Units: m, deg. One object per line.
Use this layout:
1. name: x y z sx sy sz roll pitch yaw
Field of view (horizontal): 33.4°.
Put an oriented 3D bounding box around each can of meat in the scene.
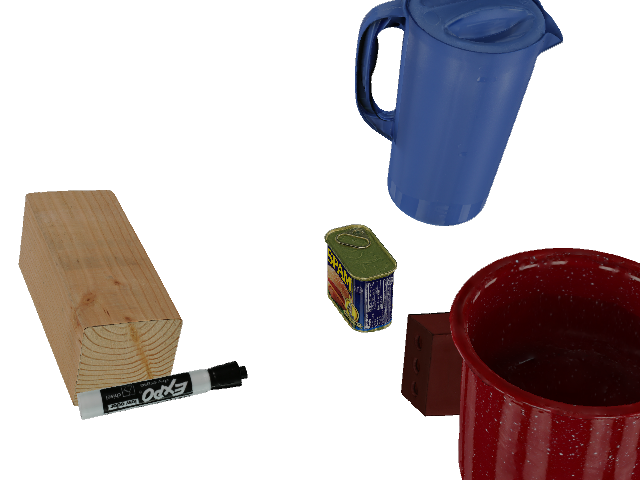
1. can of meat: 0.045 0.045 1.224 0.057 0.084 0.102 -14 38 -18

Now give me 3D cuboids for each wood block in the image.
1. wood block: -0.210 0.046 0.995 0.090 0.091 0.206 -4 37 -30

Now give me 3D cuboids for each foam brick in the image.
1. foam brick: 0.105 0.106 0.925 0.051 0.078 0.053 -3 17 -21

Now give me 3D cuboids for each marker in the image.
1. marker: -0.111 0.106 0.760 0.121 0.020 0.020 -10 3 -17

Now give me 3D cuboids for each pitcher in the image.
1. pitcher: 0.123 -0.134 1.059 0.144 0.243 0.149 -31 57 -31

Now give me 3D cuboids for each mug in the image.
1. mug: 0.107 0.064 0.406 0.117 0.081 0.093 7 37 13
